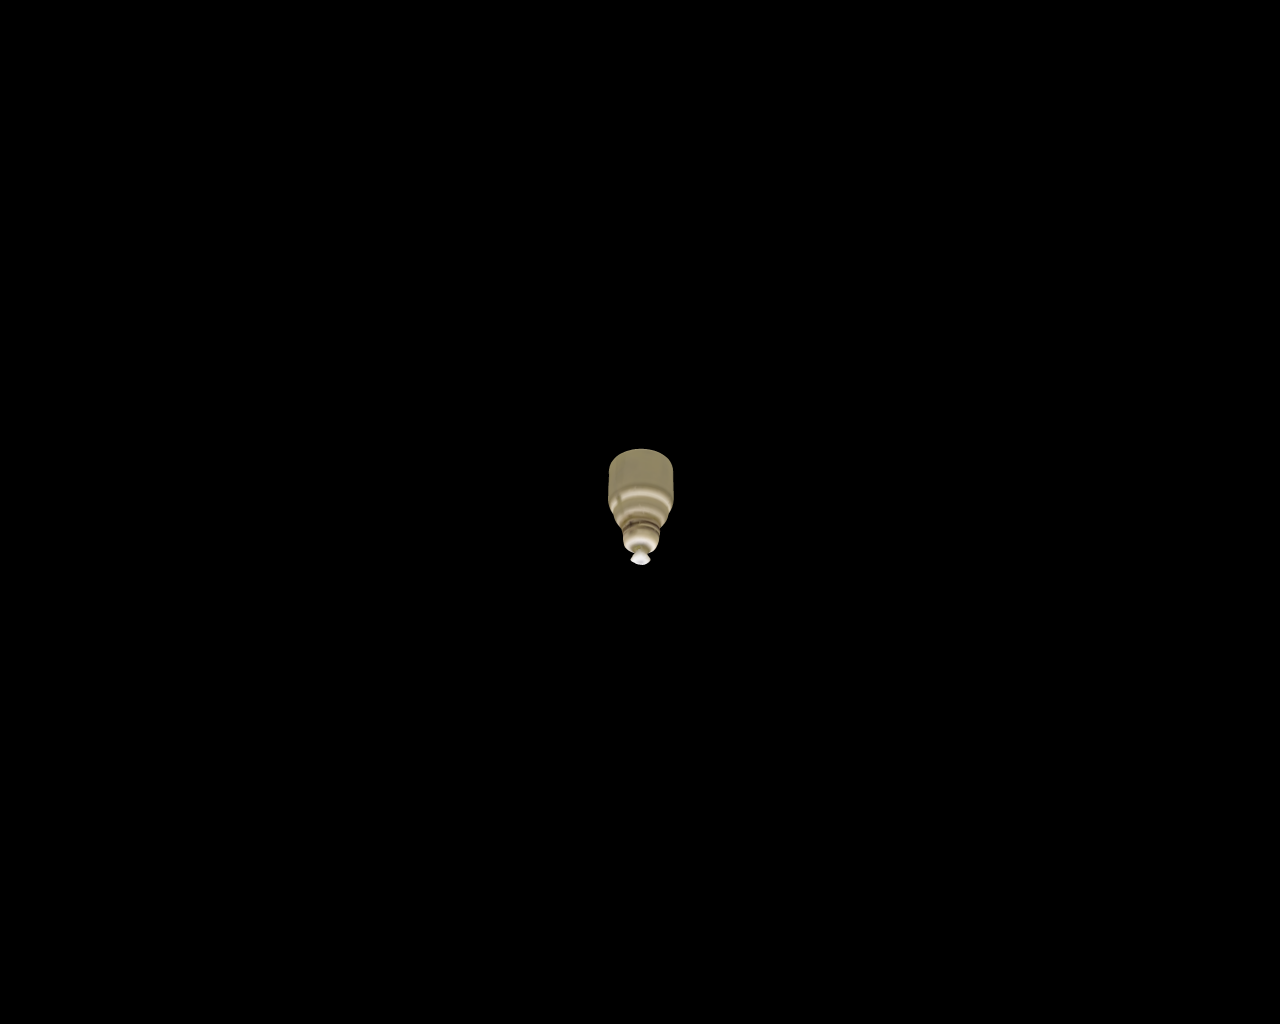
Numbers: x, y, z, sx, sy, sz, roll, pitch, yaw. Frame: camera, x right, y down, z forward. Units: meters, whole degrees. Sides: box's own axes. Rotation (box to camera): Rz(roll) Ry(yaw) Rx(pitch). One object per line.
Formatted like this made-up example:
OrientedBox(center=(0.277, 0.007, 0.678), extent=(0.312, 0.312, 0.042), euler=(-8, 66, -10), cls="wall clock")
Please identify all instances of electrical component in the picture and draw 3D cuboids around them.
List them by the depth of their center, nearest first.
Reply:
OrientedBox(center=(0.001, -0.003, 0.650), extent=(0.040, 0.078, 0.040), euler=(0, -36, 0), cls="electrical component")
